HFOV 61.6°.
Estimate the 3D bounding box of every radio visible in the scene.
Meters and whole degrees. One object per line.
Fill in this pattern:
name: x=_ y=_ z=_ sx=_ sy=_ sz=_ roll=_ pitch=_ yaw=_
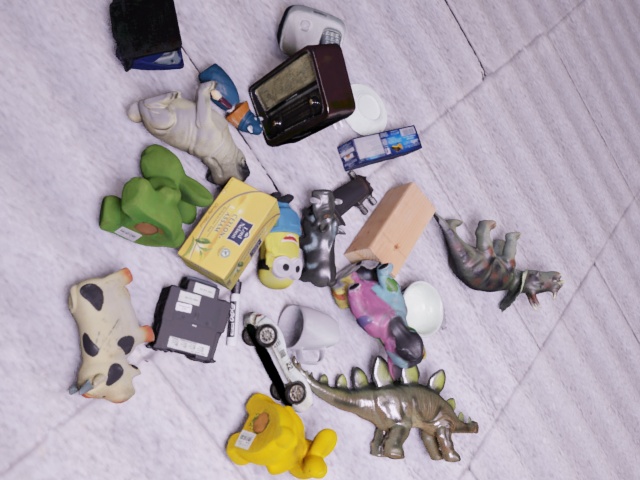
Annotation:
radio: x=-0.038 y=-0.262 z=1.006 sx=0.073 sy=0.230 sz=0.131 roll=-19 pitch=95 yaw=-34

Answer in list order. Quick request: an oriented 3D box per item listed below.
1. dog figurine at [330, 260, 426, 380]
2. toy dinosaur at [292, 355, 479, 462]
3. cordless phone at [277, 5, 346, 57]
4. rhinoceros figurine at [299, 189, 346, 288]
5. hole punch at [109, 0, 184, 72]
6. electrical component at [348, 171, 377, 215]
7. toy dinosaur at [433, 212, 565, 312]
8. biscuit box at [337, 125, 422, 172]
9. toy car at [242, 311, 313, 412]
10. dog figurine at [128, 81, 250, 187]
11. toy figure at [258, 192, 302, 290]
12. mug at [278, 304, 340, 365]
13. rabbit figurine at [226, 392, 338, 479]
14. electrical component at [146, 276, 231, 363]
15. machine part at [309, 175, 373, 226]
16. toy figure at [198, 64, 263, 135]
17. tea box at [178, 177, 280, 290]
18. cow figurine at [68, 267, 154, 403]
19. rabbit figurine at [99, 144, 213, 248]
dog figurine: x=0.121 y=0.158 z=1.050 sx=0.108 sy=0.192 sz=0.219 roll=-31 pitch=102 yaw=-18
toy dinosaur: x=0.150 y=0.335 z=1.079 sx=0.471 sy=0.105 sz=0.198 roll=17 pitch=63 yaw=-27
cordless phone: x=-0.016 y=-0.381 z=1.121 sx=0.146 sy=0.089 sz=0.184 roll=4 pitch=73 yaw=-33
rhinoceros figurine: x=-0.002 y=-0.003 z=1.042 sx=0.073 sy=0.112 sz=0.190 roll=3 pitch=86 yaw=-31
hole punch: x=-0.301 y=-0.360 z=0.948 sx=0.116 sy=0.092 sz=0.142 roll=-11 pitch=88 yaw=-5
electrical component: x=0.085 y=-0.104 z=1.175 sx=0.063 sy=0.021 sz=0.094 roll=-46 pitch=106 yaw=-31
toy dinosaur: x=0.395 y=0.060 z=1.295 sx=0.405 sy=0.131 sz=0.192 roll=16 pitch=71 yaw=-24
biscuit box: x=0.138 y=-0.208 z=1.208 sx=0.203 sy=0.063 sz=0.059 roll=-19 pitch=89 yaw=-35
toy car: x=-0.078 y=0.217 z=0.965 sx=0.056 sy=0.073 sz=0.201 roll=-29 pitch=97 yaw=-31
dog figurine: x=-0.226 y=-0.169 z=0.948 sx=0.172 sy=0.121 sz=0.190 roll=-13 pitch=109 yaw=0
toy figure: x=-0.076 y=0.004 z=1.011 sx=0.082 sy=0.089 sz=0.180 roll=1 pitch=70 yaw=-19
mug: x=-0.012 y=0.179 z=1.009 sx=0.107 sy=0.081 sz=0.109 roll=15 pitch=50 yaw=-37
rabbit figurine: x=-0.045 y=0.353 z=0.927 sx=0.173 sy=0.162 sz=0.122 roll=54 pitch=43 yaw=-33
electrical component: x=-0.217 y=0.131 z=0.902 sx=0.115 sy=0.058 sz=0.134 roll=25 pitch=66 yaw=-29
machine part: x=0.049 y=-0.081 z=1.124 sx=0.139 sy=0.039 sz=0.084 roll=-41 pitch=95 yaw=-13
toy figure: x=-0.167 y=-0.260 z=1.022 sx=0.064 sy=0.058 sz=0.154 roll=-46 pitch=110 yaw=-26
tea box: x=-0.154 y=-0.012 z=0.932 sx=0.098 sy=0.068 sz=0.169 roll=25 pitch=69 yaw=13
cow figurine: x=-0.325 y=0.152 z=0.810 sx=0.127 sy=0.085 sz=0.194 roll=-19 pitch=92 yaw=-41
rabbit figurine: x=-0.259 y=-0.082 z=0.890 sx=0.159 sy=0.121 sz=0.170 roll=25 pitch=52 yaw=-31
